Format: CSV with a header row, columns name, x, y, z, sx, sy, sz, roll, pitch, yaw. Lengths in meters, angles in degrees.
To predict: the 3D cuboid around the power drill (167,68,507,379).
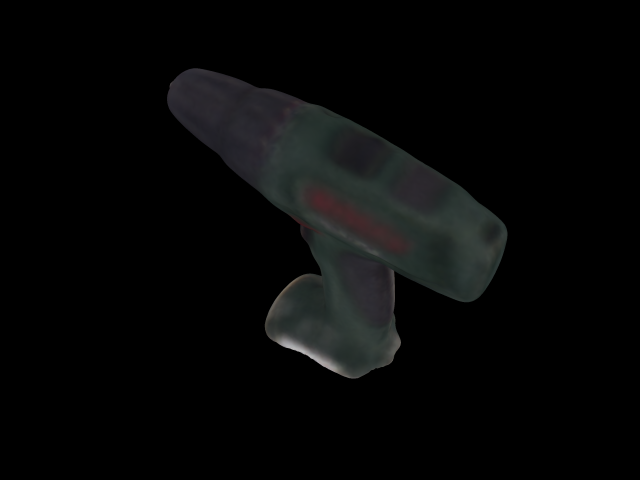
name,x,y,z,sx,sy,sz,roll,pitch,yaw
power drill,0.004,0.001,0.400,0.229,0.208,0.076,22,52,18
